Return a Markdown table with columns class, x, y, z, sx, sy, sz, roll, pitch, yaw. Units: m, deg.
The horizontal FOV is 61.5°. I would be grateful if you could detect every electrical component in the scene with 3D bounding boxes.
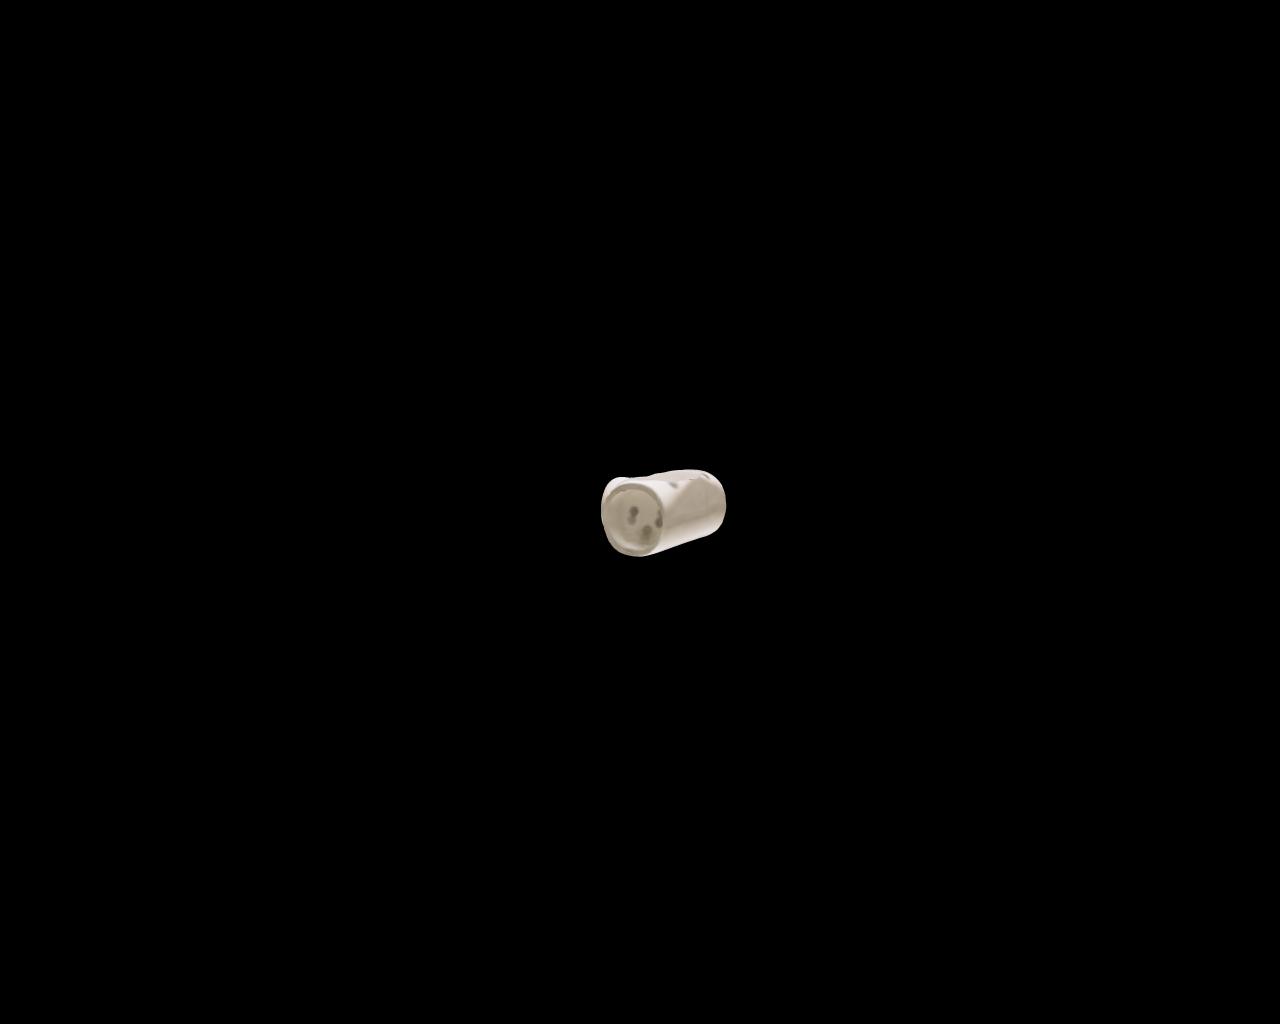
| class | x | y | z | sx | sy | sz | roll | pitch | yaw |
| --- | --- | --- | --- | --- | --- | --- | --- | --- | --- |
| electrical component | 0.001 | -0.003 | 0.650 | 0.079 | 0.044 | 0.077 | 6 | 11 | 31 |
